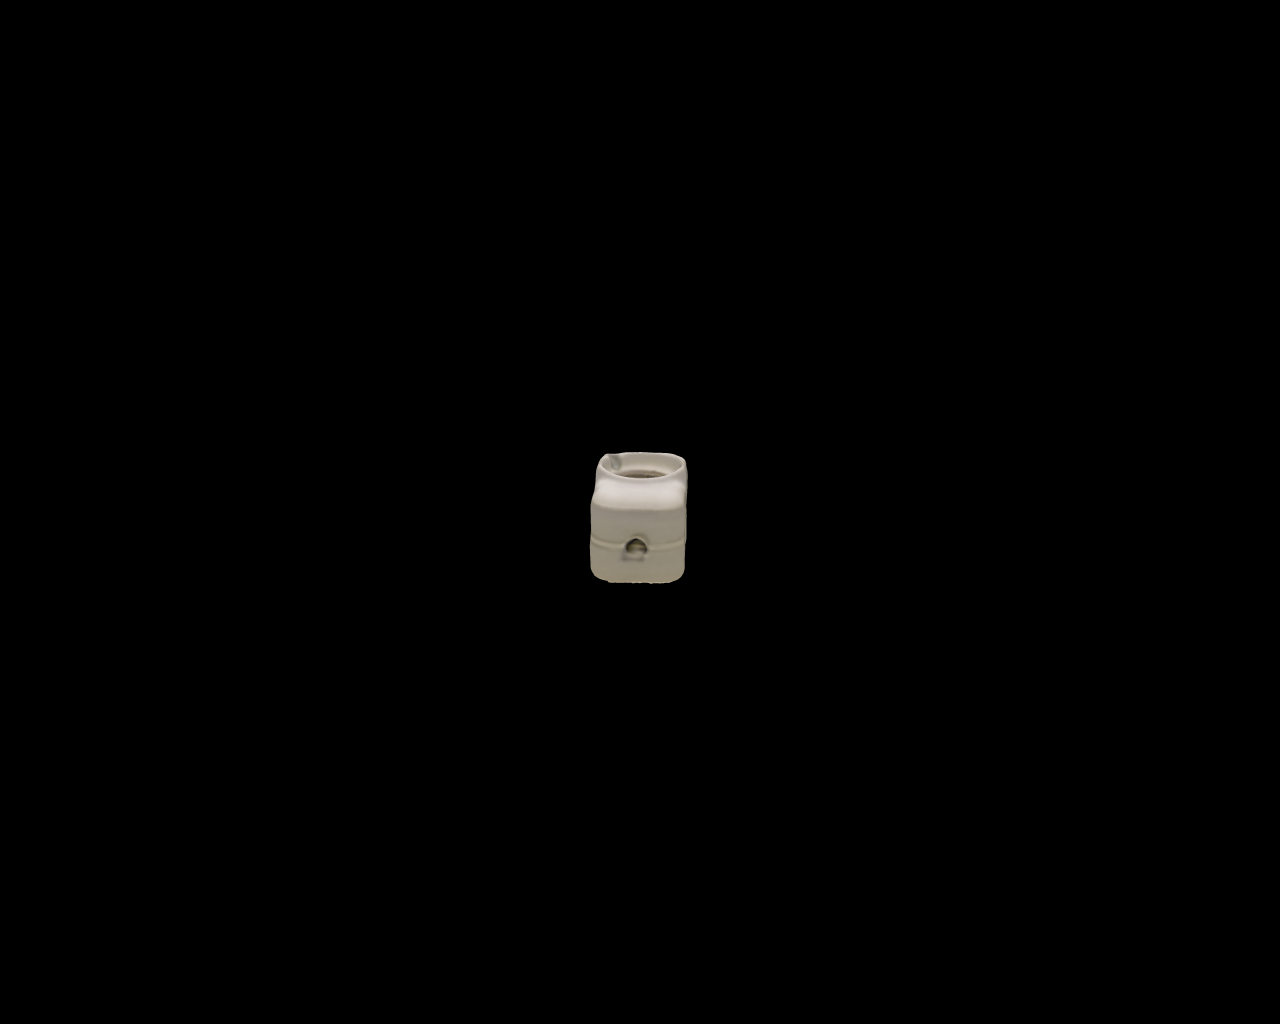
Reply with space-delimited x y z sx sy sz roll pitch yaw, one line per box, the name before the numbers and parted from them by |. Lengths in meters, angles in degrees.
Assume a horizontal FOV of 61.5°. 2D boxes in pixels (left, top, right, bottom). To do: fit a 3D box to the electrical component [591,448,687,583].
electrical component | 0.001 -0.003 0.650 0.054 0.059 0.095 1 20 3
